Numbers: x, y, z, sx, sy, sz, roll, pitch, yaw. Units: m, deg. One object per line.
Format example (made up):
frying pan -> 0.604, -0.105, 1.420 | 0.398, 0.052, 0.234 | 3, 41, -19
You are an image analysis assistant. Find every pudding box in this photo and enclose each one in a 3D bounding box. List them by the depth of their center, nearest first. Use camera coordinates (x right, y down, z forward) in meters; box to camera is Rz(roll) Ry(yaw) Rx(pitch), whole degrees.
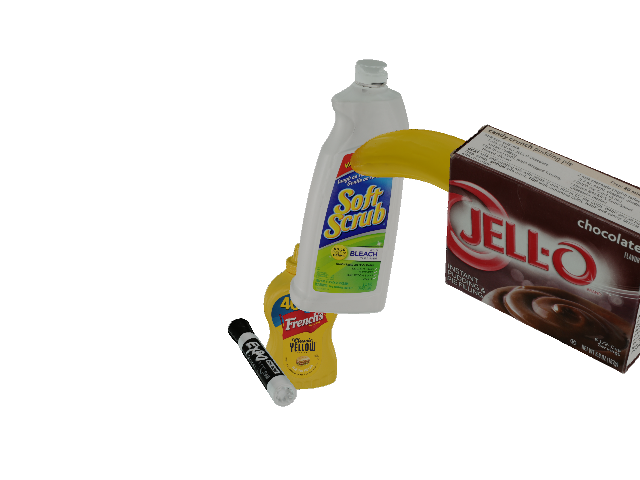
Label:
pudding box -> 0.118, 0.003, 0.538 | 0.114, 0.090, 0.039 | 26, 50, 29

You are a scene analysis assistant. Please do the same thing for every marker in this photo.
marker -> -0.048, 0.092, 0.833 | 0.020, 0.020, 0.121 | 0, 21, -23

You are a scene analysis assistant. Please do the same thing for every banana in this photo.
banana -> 0.089, -0.041, 0.764 | 0.037, 0.070, 0.198 | 10, 22, -42

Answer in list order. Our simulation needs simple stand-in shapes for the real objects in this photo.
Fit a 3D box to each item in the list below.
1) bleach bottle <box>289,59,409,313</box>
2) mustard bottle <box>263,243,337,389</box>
bleach bottle -> 0.029, -0.052, 1.050 | 0.102, 0.251, 0.068 | 2, 24, -6
mustard bottle -> -0.025, 0.095, 1.372 | 0.096, 0.192, 0.058 | -1, 20, -7
